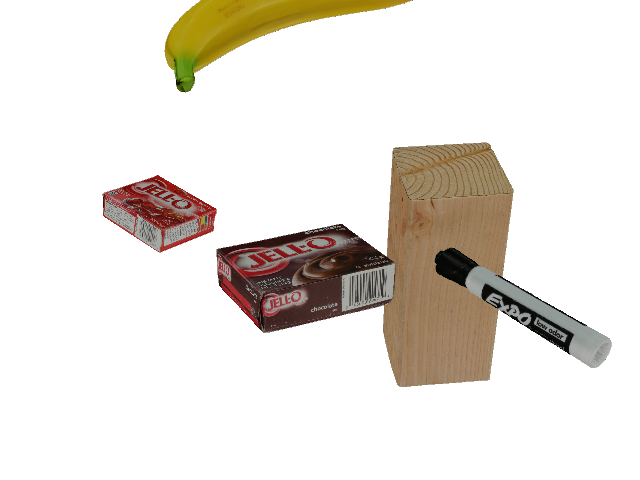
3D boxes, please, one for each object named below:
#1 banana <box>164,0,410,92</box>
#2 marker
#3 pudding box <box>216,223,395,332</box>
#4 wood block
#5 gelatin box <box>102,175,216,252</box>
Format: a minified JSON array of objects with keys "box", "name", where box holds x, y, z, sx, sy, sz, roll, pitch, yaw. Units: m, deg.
[{"box":[-0.026,-0.143,0.676,0.197,0.070,0.037,-29,-29,-27],"name":"banana"},{"box":[0.113,0.036,0.615,0.020,0.020,0.121,0,25,-47],"name":"marker"},{"box":[-0.012,0.026,0.815,0.113,0.039,0.090,-10,25,-24],"name":"pudding box"},{"box":[0.110,0.024,0.968,0.090,0.206,0.090,-4,34,-5],"name":"wood block"},{"box":[-0.160,-0.029,1.054,0.089,0.030,0.073,30,35,31],"name":"gelatin box"}]
